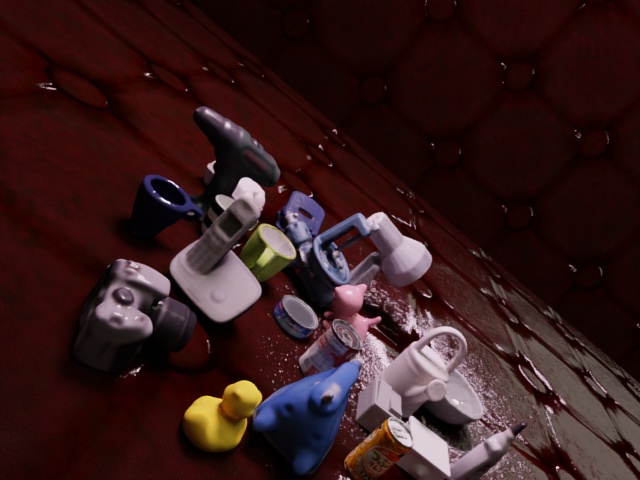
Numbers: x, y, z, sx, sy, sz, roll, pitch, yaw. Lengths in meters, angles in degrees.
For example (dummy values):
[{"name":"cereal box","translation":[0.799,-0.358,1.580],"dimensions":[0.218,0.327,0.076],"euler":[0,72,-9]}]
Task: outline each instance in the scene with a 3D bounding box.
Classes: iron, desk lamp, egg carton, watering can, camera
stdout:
[{"name":"iron","translation":[0.010,0.231,0.853],"dimensions":[0.118,0.141,0.259],"euler":[44,20,9]},{"name":"desk lamp","translation":[0.126,0.049,1.350],"dimensions":[0.204,0.213,0.118],"euler":[35,20,-18]},{"name":"egg carton","translation":[-0.196,-0.120,1.322],"dimensions":[0.150,0.069,0.107],"euler":[48,20,18]},{"name":"watering can","translation":[0.204,0.249,1.100],"dimensions":[0.101,0.194,0.172],"euler":[28,23,-32]},{"name":"camera","translation":[-0.229,0.099,0.747],"dimensions":[0.137,0.100,0.143],"euler":[31,22,-26]}]

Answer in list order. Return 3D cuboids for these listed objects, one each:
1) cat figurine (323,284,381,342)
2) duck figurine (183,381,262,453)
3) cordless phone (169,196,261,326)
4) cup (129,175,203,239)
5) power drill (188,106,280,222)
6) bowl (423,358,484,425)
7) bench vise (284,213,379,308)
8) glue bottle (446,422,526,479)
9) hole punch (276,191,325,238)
[{"name":"cat figurine","translation":[0.066,0.146,1.177],"dimensions":[0.128,0.117,0.067],"euler":[38,20,-10]},{"name":"duck figurine","translation":[-0.117,0.216,0.730],"dimensions":[0.077,0.086,0.105],"euler":[50,21,23]},{"name":"cordless phone","translation":[-0.142,0.032,0.926],"dimensions":[0.147,0.185,0.094],"euler":[45,20,10]},{"name":"cup","translation":[-0.271,-0.044,0.982],"dimensions":[0.118,0.095,0.091],"euler":[28,23,-33]},{"name":"power drill","translation":[-0.200,-0.136,1.139],"dimensions":[0.231,0.208,0.075],"euler":[23,26,-42]},{"name":"bowl","translation":[0.261,0.330,1.214],"dimensions":[0.168,0.074,0.167],"euler":[36,20,-15]},{"name":"bench vise","translation":[0.008,0.007,1.210],"dimensions":[0.207,0.219,0.122],"euler":[42,19,1]},{"name":"glue bottle","translation":[0.306,0.384,1.036],"dimensions":[0.078,0.173,0.037],"euler":[19,29,-47]},{"name":"hole punch","translation":[-0.046,-0.053,1.430],"dimensions":[0.109,0.091,0.101],"euler":[35,20,-17]}]
